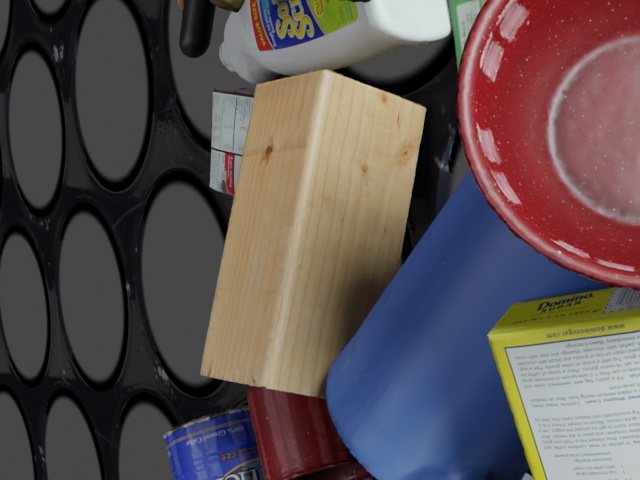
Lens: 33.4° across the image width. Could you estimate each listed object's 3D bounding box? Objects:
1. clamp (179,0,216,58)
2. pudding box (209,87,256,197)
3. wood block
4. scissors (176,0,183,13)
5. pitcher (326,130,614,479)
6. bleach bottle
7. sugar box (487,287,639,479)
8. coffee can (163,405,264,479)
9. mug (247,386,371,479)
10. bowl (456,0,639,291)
[{"bbox_3d":[-0.092,-0.267,0.886,0.210,0.036,0.165,-53,48,33],"label":"clamp"},{"bbox_3d":[-0.049,-0.077,0.875,0.114,0.039,0.090,18,108,52],"label":"pudding box"},{"bbox_3d":[-0.005,0.001,0.722,0.091,0.090,0.206,0,77,55],"label":"wood block"},{"bbox_3d":[-0.078,-0.259,0.911,0.202,0.016,0.096,-27,73,54],"label":"scissors"},{"bbox_3d":[0.107,0.021,0.591,0.149,0.144,0.243,42,127,19],"label":"pitcher"},{"bbox_3d":[-0.006,-0.160,0.779,0.251,0.067,0.102,-14,81,58],"label":"bleach bottle"},{"bbox_3d":[0.149,0.110,0.492,0.093,0.048,0.176,-11,105,32],"label":"sugar box"},{"bbox_3d":[-0.064,0.217,0.882,0.103,0.102,0.140,-37,64,52],"label":"coffee can"},{"bbox_3d":[-0.007,0.147,0.813,0.117,0.093,0.081,71,-176,-68],"label":"mug"},{"bbox_3d":[0.140,-0.054,0.445,0.162,0.055,0.162,-3,78,14],"label":"bowl"}]
